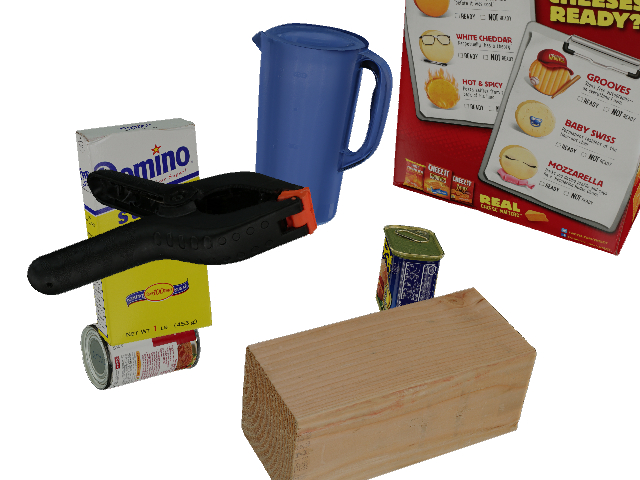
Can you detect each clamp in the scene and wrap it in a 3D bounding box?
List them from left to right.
[{"bbox_3d":[-0.091,-0.006,0.647,0.172,0.039,0.120,-1,40,22],"label":"clamp"}]

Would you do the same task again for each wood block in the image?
[{"bbox_3d":[0.051,0.117,0.831,0.205,0.090,0.091,-12,38,-25],"label":"wood block"}]

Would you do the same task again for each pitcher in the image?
[{"bbox_3d":[-0.010,-0.142,1.339,0.144,0.243,0.149,-3,25,-22],"label":"pitcher"}]

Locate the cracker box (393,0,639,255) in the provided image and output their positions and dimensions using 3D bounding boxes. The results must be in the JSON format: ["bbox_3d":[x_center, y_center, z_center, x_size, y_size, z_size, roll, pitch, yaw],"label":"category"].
[{"bbox_3d":[0.138,-0.111,0.674,0.164,0.214,0.072,19,44,20],"label":"cracker box"}]

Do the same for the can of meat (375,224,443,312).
[{"bbox_3d":[0.093,0.038,1.149,0.057,0.084,0.102,6,17,-5],"label":"can of meat"}]

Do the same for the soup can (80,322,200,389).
[{"bbox_3d":[-0.183,0.108,1.081,0.102,0.068,0.069,-11,6,-34],"label":"soup can"}]

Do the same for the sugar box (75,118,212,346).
[{"bbox_3d":[-0.145,-0.008,0.887,0.093,0.176,0.048,-11,19,-24],"label":"sugar box"}]
